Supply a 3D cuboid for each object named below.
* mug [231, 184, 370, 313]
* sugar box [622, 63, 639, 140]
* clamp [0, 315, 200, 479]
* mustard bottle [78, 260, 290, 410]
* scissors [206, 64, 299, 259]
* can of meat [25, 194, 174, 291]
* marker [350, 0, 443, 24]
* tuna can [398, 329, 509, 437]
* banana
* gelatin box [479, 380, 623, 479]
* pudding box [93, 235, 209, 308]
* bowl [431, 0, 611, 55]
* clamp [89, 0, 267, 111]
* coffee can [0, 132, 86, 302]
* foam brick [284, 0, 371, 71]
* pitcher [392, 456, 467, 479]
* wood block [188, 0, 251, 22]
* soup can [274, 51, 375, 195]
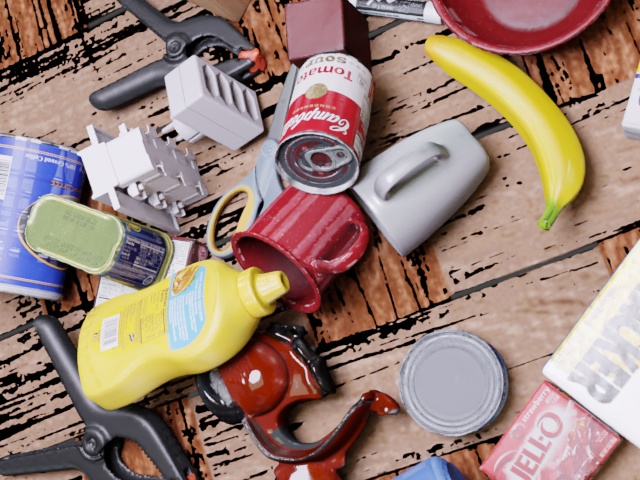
[{"bbox_3d":[-0.006,0.001,0.882,0.117,0.093,0.081,6,47,51],"label":"mug"},{"bbox_3d":[0.304,-0.158,0.831,0.093,0.048,0.176,15,86,22],"label":"sugar box"},{"bbox_3d":[-0.198,0.169,0.960,0.210,0.036,0.164,18,103,20],"label":"clamp"},{"bbox_3d":[-0.110,0.068,0.883,0.192,0.058,0.096,-24,45,22],"label":"mustard bottle"},{"bbox_3d":[-0.032,-0.064,0.956,0.096,0.016,0.202,32,94,20],"label":"scissors"},{"bbox_3d":[-0.193,0.002,0.928,0.102,0.083,0.057,19,86,24],"label":"can of meat"},{"bbox_3d":[0.052,-0.208,0.946,0.121,0.020,0.020,12,86,22],"label":"marker"},{"bbox_3d":[0.109,0.116,0.867,0.086,0.033,0.086,-3,81,19],"label":"tuna can"},{"bbox_3d":[0.160,-0.101,0.869,0.069,0.037,0.198,-18,64,-26],"label":"banana"},{"bbox_3d":[0.180,0.167,0.835,0.073,0.030,0.089,38,95,21],"label":"gelatin box"},{"bbox_3d":[-0.157,0.050,0.973,0.090,0.039,0.113,9,83,23],"label":"pudding box"},{"bbox_3d":[0.172,-0.224,0.884,0.162,0.055,0.162,-3,81,20],"label":"bowl"},{"bbox_3d":[-0.137,-0.165,0.997,0.172,0.039,0.120,16,88,22],"label":"clamp"},{"bbox_3d":[-0.278,-0.020,0.993,0.103,0.102,0.140,8,84,21],"label":"coffee can"},{"bbox_3d":[0.008,-0.174,0.926,0.053,0.078,0.051,-7,81,19],"label":"foam brick"},{"bbox_3d":[0.018,0.268,0.822,0.243,0.149,0.145,-36,71,8],"label":"pitcher"},{"bbox_3d":[-0.126,-0.275,0.921,0.090,0.205,0.091,30,92,21],"label":"wood block"},{"bbox_3d":[0.006,-0.096,0.869,0.069,0.068,0.102,-4,47,19],"label":"soup can"}]
